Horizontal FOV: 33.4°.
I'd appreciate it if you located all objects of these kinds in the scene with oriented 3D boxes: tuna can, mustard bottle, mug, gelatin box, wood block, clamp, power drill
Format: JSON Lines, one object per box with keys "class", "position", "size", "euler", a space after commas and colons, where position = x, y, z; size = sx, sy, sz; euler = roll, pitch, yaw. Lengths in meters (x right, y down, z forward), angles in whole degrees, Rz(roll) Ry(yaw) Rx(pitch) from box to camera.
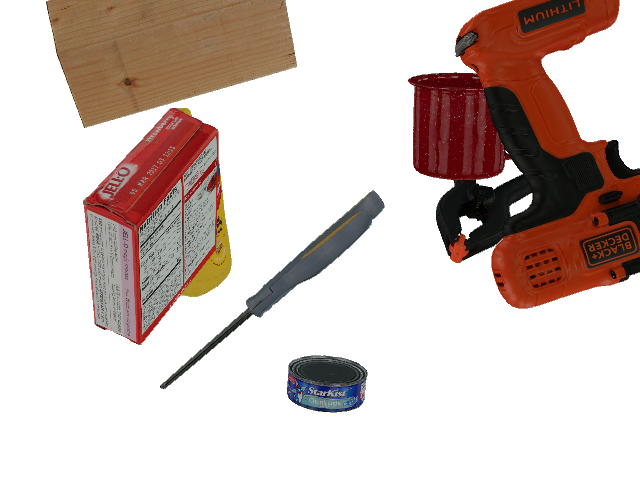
{"class": "tuna can", "position": [0.007, 0.154, 1.152], "size": [0.086, 0.034, 0.086], "euler": [5, 13, -1]}
{"class": "mustard bottle", "position": [-0.135, -0.044, 1.115], "size": [0.058, 0.192, 0.096], "euler": [5, 26, 21]}
{"class": "mug", "position": [0.134, -0.100, 0.936], "size": [0.117, 0.081, 0.093], "euler": [4, 17, 12]}
{"class": "gelatin box", "position": [-0.079, -0.006, 0.504], "size": [0.030, 0.089, 0.073], "euler": [23, 49, 14]}
{"class": "wood block", "position": [-0.136, -0.190, 0.988], "size": [0.206, 0.091, 0.090], "euler": [-17, 47, -6]}
{"class": "clamp", "position": [0.164, -0.049, 1.154], "size": [0.120, 0.039, 0.171], "euler": [23, 49, 21]}
{"class": "power drill", "position": [0.176, -0.067, 0.664], "size": [0.184, 0.187, 0.057], "euler": [-18, -2, -5]}

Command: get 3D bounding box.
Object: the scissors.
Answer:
{"class": "scissors", "position": [-0.032, 0.037, 0.714], "size": [0.201, 0.016, 0.096], "euler": [-42, 4, -5]}
